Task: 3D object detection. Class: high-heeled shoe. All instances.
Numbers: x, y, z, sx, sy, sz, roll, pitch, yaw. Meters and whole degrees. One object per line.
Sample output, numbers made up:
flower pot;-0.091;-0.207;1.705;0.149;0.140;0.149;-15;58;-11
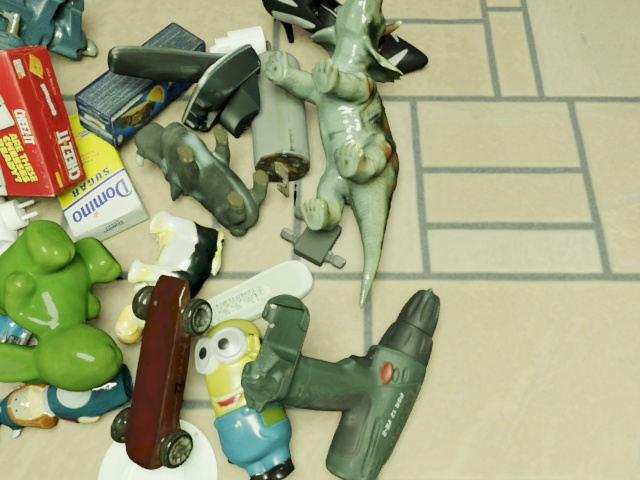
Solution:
high-heeled shoe;0.039;-0.315;0.762;0.249;0.145;0.086;11;69;6

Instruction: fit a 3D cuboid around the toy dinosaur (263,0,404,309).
toy dinosaur;0.048;-0.130;0.688;0.131;0.192;0.404;-6;94;41

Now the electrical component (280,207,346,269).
electrical component;-0.001;-0.002;0.696;0.094;0.021;0.063;29;69;12

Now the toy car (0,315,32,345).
toy car;-0.423;0.093;0.613;0.162;0.102;0.109;20;69;10

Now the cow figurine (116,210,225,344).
cow figurine;-0.179;0.052;0.651;0.098;0.068;0.167;16;69;-1

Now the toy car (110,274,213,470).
toy car;-0.165;0.139;0.570;0.089;0.053;0.202;8;88;32

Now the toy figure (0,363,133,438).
toy figure;-0.292;0.176;0.603;0.154;0.057;0.064;-13;42;-4

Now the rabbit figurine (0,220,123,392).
rabbit figurine;-0.281;0.088;0.561;0.159;0.121;0.170;-35;68;-3

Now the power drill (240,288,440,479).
power drill;0.029;0.127;0.569;0.086;0.207;0.232;5;69;49

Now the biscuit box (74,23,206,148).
biscuit box;-0.239;-0.217;0.741;0.063;0.059;0.203;33;58;5

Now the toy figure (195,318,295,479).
toy figure;-0.082;0.175;0.591;0.082;0.089;0.180;-21;77;-8

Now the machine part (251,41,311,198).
machine part;-0.057;-0.169;0.737;0.079;0.079;0.243;-6;67;-3

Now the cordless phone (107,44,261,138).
cordless phone;-0.178;-0.196;0.693;0.184;0.146;0.088;0;79;-25

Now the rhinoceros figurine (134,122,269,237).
rhinoceros figurine;-0.153;-0.086;0.690;0.190;0.112;0.073;39;55;2

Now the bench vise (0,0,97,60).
bench vise;-0.420;-0.243;0.737;0.129;0.223;0.240;21;99;13
